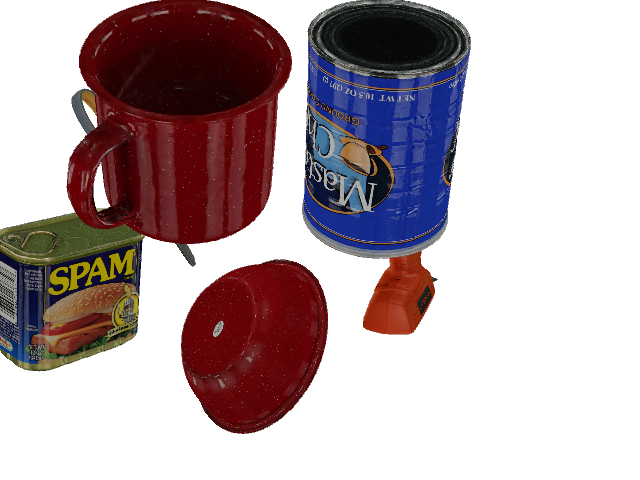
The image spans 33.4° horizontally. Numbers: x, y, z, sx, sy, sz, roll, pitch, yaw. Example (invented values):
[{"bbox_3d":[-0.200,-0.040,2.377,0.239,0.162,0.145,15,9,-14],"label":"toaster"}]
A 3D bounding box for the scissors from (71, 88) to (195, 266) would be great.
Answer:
[{"bbox_3d":[-0.174,-0.074,1.061,0.016,0.201,0.096,-24,27,25],"label":"scissors"}]

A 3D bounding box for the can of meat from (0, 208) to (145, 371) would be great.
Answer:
[{"bbox_3d":[-0.169,0.032,0.724,0.058,0.084,0.101,24,28,37],"label":"can of meat"}]

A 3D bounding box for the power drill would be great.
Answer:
[{"bbox_3d":[0.070,-0.010,1.005,0.057,0.188,0.184,7,25,19],"label":"power drill"}]

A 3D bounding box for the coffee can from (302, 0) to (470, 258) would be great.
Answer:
[{"bbox_3d":[0.041,-0.074,0.708,0.103,0.140,0.103,1,38,-1],"label":"coffee can"}]

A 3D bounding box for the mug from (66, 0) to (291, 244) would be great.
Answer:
[{"bbox_3d":[-0.069,-0.046,0.489,0.093,0.081,0.117,29,49,21],"label":"mug"}]

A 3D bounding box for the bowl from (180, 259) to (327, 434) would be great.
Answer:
[{"bbox_3d":[-0.071,0.084,0.931,0.162,0.162,0.055,0,-21,45],"label":"bowl"}]
